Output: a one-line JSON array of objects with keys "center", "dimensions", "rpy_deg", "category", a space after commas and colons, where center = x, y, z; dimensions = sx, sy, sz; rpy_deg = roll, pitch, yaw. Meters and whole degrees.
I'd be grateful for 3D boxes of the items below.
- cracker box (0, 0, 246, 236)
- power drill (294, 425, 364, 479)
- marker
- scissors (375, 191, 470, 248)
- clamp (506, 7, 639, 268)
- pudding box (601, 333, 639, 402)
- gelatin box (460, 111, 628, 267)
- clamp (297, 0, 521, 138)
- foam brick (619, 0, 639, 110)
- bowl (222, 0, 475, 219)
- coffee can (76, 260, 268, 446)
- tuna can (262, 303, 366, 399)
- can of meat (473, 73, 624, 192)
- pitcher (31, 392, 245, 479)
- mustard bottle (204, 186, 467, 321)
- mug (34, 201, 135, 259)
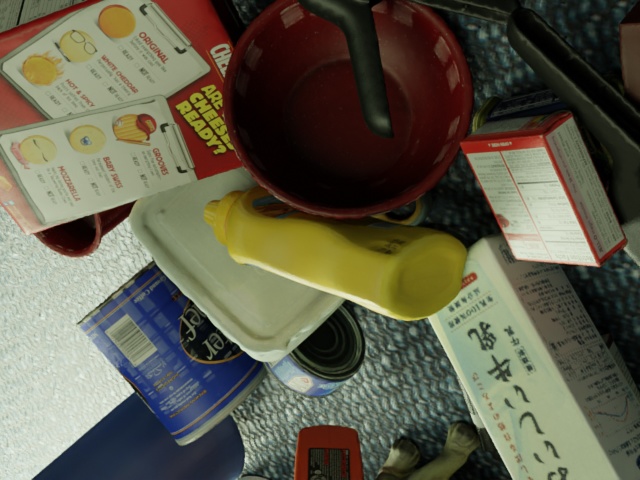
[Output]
[{"center": [-0.152, -0.106, 0.749], "dimensions": [0.214, 0.072, 0.164], "rpy_deg": [-18, 134, 11], "category": "cracker box"}, {"center": [0.006, 0.258, 0.930], "dimensions": [0.057, 0.184, 0.188], "rpy_deg": [-1, 115, -2], "category": "power drill"}, {"center": [0.120, 0.117, 0.839], "dimensions": [0.020, 0.020, 0.121], "rpy_deg": [-5, 116, 37], "category": "marker"}, {"center": [0.021, -0.003, 0.827], "dimensions": [0.202, 0.016, 0.096], "rpy_deg": [-1, 118, 35], "category": "scissors"}, {"center": [0.189, -0.045, 0.594], "dimensions": [0.165, 0.036, 0.210], "rpy_deg": [12, 130, 39], "category": "clamp"}, {"center": [0.179, 0.124, 0.791], "dimensions": [0.114, 0.039, 0.090], "rpy_deg": [-17, 108, 42], "category": "pudding box"}, {"center": [0.131, -0.029, 0.627], "dimensions": [0.073, 0.030, 0.089], "rpy_deg": [2, 125, 60], "category": "gelatin box"}, {"center": [0.027, -0.149, 0.670], "dimensions": [0.171, 0.120, 0.039], "rpy_deg": [40, 172, 10], "category": "clamp"}, {"center": [0.206, -0.097, 0.610], "dimensions": [0.053, 0.051, 0.078], "rpy_deg": [5, 122, 33], "category": "foam brick"}, {"center": [0.018, -0.088, 0.706], "dimensions": [0.162, 0.162, 0.055], "rpy_deg": [36, 172, 8], "category": "bowl"}, {"center": [-0.129, 0.094, 0.935], "dimensions": [0.140, 0.102, 0.103], "rpy_deg": [50, 134, -5], "category": "coffee can"}, {"center": [-0.006, 0.081, 0.855], "dimensions": [0.086, 0.086, 0.034], "rpy_deg": [45, 132, 0], "category": "tuna can"}, {"center": [0.156, -0.049, 0.675], "dimensions": [0.084, 0.057, 0.102], "rpy_deg": [-10, 114, 35], "category": "can of meat"}, {"center": [-0.191, 0.244, 0.983], "dimensions": [0.145, 0.242, 0.149], "rpy_deg": [-28, 96, 46], "category": "pitcher"}, {"center": [-0.005, 0.001, 0.719], "dimensions": [0.192, 0.096, 0.058], "rpy_deg": [17, 105, 36], "category": "mustard bottle"}, {"center": [-0.207, -0.043, 0.908], "dimensions": [0.117, 0.081, 0.093], "rpy_deg": [-5, 117, 36], "category": "mug"}]
